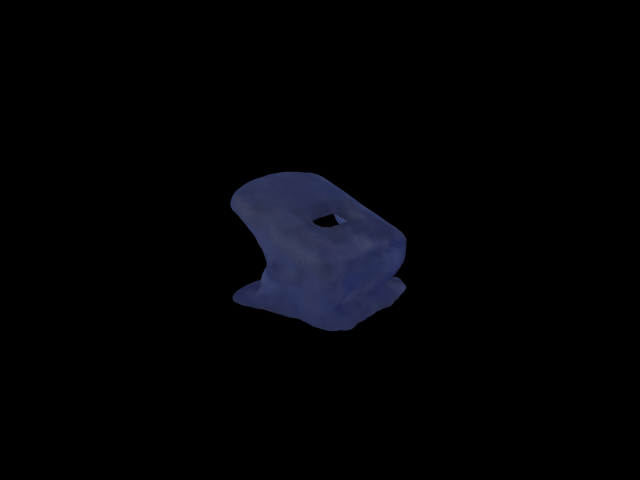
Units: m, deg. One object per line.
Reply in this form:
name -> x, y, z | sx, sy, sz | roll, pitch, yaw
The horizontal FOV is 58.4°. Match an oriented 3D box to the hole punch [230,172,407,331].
hole punch -> 0.004, 0.001, 0.400 | 0.100, 0.091, 0.109 | 10, 18, 33
